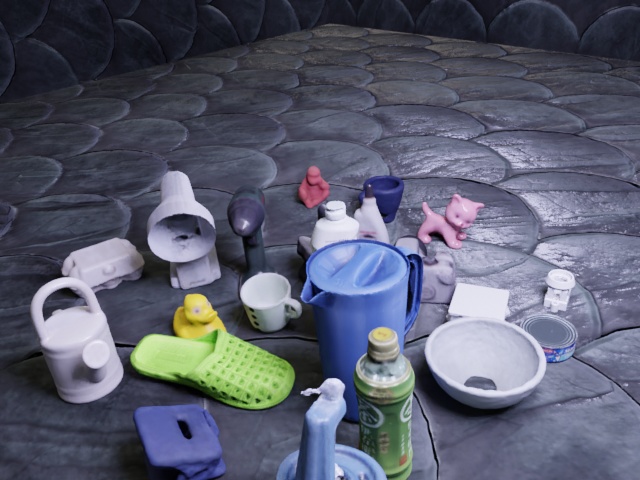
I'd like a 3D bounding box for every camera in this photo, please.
[{"bbox_3d":[0.180,0.041,1.065,0.143,0.101,0.137,2,31,12],"label":"camera"}]

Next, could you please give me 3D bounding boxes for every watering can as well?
[{"bbox_3d":[-0.365,0.145,0.865,0.172,0.194,0.101,10,34,24],"label":"watering can"}]

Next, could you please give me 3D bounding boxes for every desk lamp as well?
[{"bbox_3d":[-0.261,-0.012,1.099,0.118,0.214,0.202,-11,31,-11],"label":"desk lamp"}]

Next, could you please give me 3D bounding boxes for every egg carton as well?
[{"bbox_3d":[-0.435,0.055,1.152,0.151,0.069,0.107,-22,35,-27],"label":"egg carton"}]

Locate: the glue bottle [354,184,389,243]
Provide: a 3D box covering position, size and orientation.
[{"bbox_3d":[0.097,-0.032,1.127,0.078,0.173,0.037,2,31,12],"label":"glue bottle"}]

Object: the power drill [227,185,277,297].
[{"bbox_3d":[-0.126,0.003,1.062,0.075,0.209,0.229,-6,31,-3],"label":"power drill"}]

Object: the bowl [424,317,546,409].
[{"bbox_3d":[0.236,0.189,0.831,0.167,0.075,0.167,-3,30,2],"label":"bowl"}]

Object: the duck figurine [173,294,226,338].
[{"bbox_3d":[-0.211,0.130,0.979,0.104,0.086,0.078,18,37,33],"label":"duck figurine"}]

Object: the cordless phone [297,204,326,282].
[{"bbox_3d":[0.010,0.004,1.066,0.094,0.185,0.147,-18,33,-22],"label":"cordless phone"}]

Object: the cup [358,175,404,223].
[{"bbox_3d":[0.134,-0.082,1.286,0.118,0.095,0.091,-25,36,-31],"label":"cup"}]

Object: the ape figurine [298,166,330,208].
[{"bbox_3d":[-0.016,-0.135,1.397,0.078,0.092,0.076,-5,30,0],"label":"ape figurine"}]

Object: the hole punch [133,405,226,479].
[{"bbox_3d":[-0.183,0.261,0.748,0.101,0.091,0.108,-19,33,-23],"label":"hole punch"}]

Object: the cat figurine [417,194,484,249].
[{"bbox_3d":[0.270,-0.049,1.189,0.127,0.118,0.067,10,34,23],"label":"cat figurine"}]

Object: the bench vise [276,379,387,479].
[{"bbox_3d":[0.007,0.266,0.586,0.121,0.220,0.207,0,31,7],"label":"bench vise"}]
